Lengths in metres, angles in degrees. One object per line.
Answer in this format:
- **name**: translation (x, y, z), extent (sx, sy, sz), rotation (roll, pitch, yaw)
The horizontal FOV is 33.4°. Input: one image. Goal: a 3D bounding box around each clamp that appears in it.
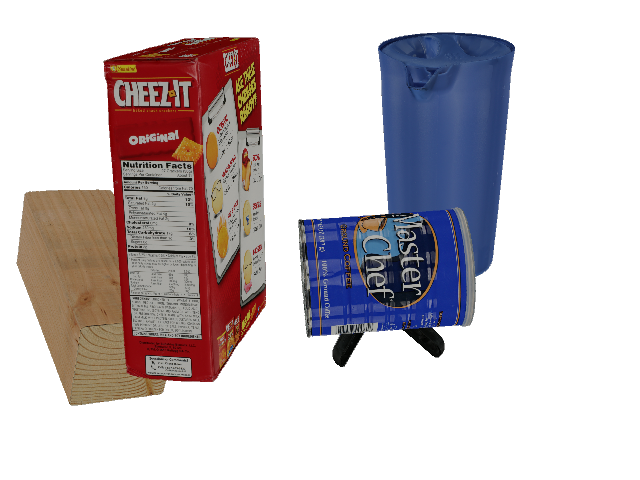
- **clamp**: translation (0.075, 0.072, 1.192), extent (0.120, 0.171, 0.039), rotation (5, -43, -2)

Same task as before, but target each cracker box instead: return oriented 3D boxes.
- **cracker box**: translation (-0.090, -0.029, 0.752), extent (0.072, 0.214, 0.164), rotation (1, 15, 10)

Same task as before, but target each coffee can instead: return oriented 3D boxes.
- **coffee can**: translation (0.054, 0.028, 0.918), extent (0.140, 0.103, 0.103), rotation (-4, 0, -2)

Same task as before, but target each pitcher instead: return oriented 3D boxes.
- **pitcher**: translation (0.131, -0.089, 1.098), extent (0.149, 0.243, 0.145), rotation (-10, 25, -18)

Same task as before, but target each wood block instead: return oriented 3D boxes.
- **wood block**: translation (-0.213, 0.046, 0.994), extent (0.090, 0.091, 0.206), rotation (-3, 37, -29)
